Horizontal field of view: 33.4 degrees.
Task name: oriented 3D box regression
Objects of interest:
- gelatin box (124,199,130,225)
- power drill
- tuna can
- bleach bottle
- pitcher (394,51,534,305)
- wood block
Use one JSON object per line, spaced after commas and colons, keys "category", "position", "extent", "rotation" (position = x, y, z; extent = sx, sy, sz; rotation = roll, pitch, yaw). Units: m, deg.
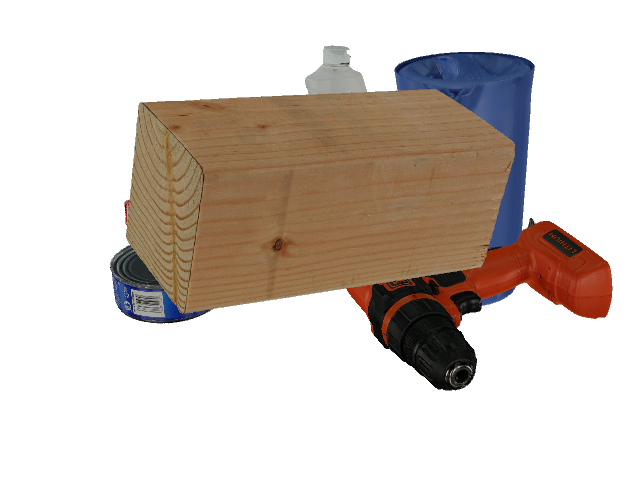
{"category": "gelatin box", "position": [-0.134, -0.021, 1.032], "extent": [0.089, 0.030, 0.073], "rotation": [30, 37, 33]}
{"category": "power drill", "position": [0.130, 0.045, 0.840], "extent": [0.187, 0.057, 0.185], "rotation": [-11, 28, -17]}
{"category": "tuna can", "position": [-0.117, 0.029, 0.820], "extent": [0.086, 0.034, 0.086], "rotation": [-2, 25, 1]}
{"category": "bleach bottle", "position": [0.003, -0.099, 1.241], "extent": [0.102, 0.251, 0.068], "rotation": [-4, 20, -21]}
{"category": "pitcher", "position": [0.148, -0.066, 1.076], "extent": [0.149, 0.243, 0.145], "rotation": [-13, 24, -21]}
{"category": "wood block", "position": [0.001, -0.029, 0.633], "extent": [0.205, 0.091, 0.090], "rotation": [-7, 33, -30]}
